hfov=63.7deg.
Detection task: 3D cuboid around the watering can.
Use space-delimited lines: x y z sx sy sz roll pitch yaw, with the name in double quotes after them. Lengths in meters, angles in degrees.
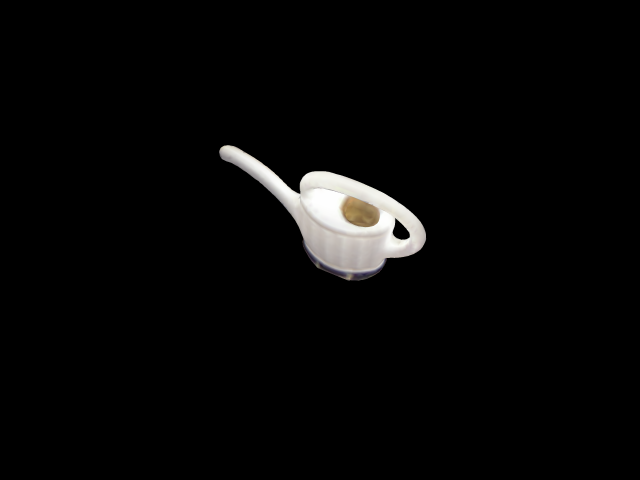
0.003 -0.043 0.850 0.349 0.106 0.219 22 -30 14 "watering can"
